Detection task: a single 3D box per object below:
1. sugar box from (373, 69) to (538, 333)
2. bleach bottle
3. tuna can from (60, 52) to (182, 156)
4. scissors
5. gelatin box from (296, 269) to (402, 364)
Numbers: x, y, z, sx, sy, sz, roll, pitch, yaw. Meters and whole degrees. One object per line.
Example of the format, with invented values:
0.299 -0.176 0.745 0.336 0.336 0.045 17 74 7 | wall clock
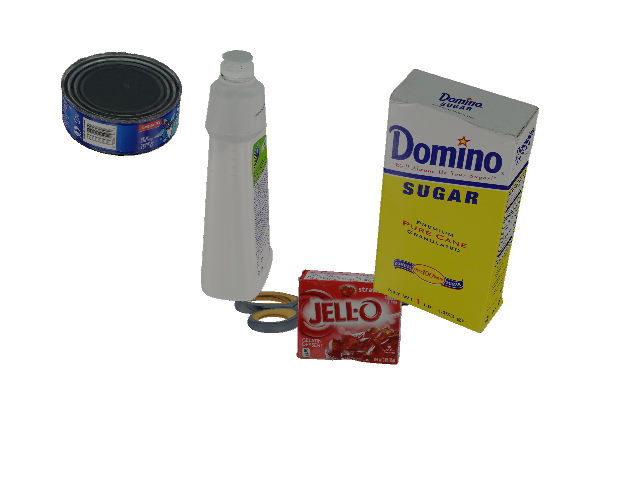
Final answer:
0.089 -0.024 0.744 0.093 0.176 0.048 21 46 22 | sugar box
-0.081 -0.067 1.044 0.068 0.251 0.102 7 33 5 | bleach bottle
-0.144 -0.099 0.775 0.086 0.034 0.086 6 42 -6 | tuna can
0.003 0.080 1.186 0.202 0.016 0.096 3 22 2 | scissors
0.025 0.066 0.917 0.089 0.073 0.030 3 15 7 | gelatin box
